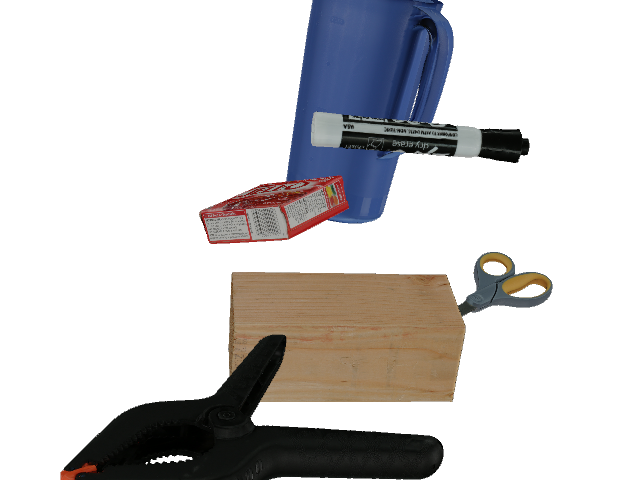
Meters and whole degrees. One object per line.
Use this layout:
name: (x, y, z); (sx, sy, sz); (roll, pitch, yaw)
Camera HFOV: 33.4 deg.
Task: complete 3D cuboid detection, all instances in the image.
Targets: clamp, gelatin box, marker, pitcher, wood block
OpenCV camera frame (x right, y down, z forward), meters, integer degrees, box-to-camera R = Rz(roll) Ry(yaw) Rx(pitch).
clamp: (-0.057, 0.111, 0.623); (0.209, 0.036, 0.165); (-9, 25, -31)
gelatin box: (-0.035, -0.024, 0.809); (0.089, 0.030, 0.073); (-3, 17, 42)
marker: (0.055, -0.056, 0.588); (0.121, 0.020, 0.020); (4, 0, -6)
pitcher: (0.043, -0.142, 1.098); (0.145, 0.243, 0.149); (11, 17, -1)
wood block: (0.019, 0.090, 0.993); (0.206, 0.090, 0.091); (1, 30, -7)

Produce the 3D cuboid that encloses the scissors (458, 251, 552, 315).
scissors: (0.161, 0.054, 1.152); (0.201, 0.016, 0.096); (-9, 40, -29)
